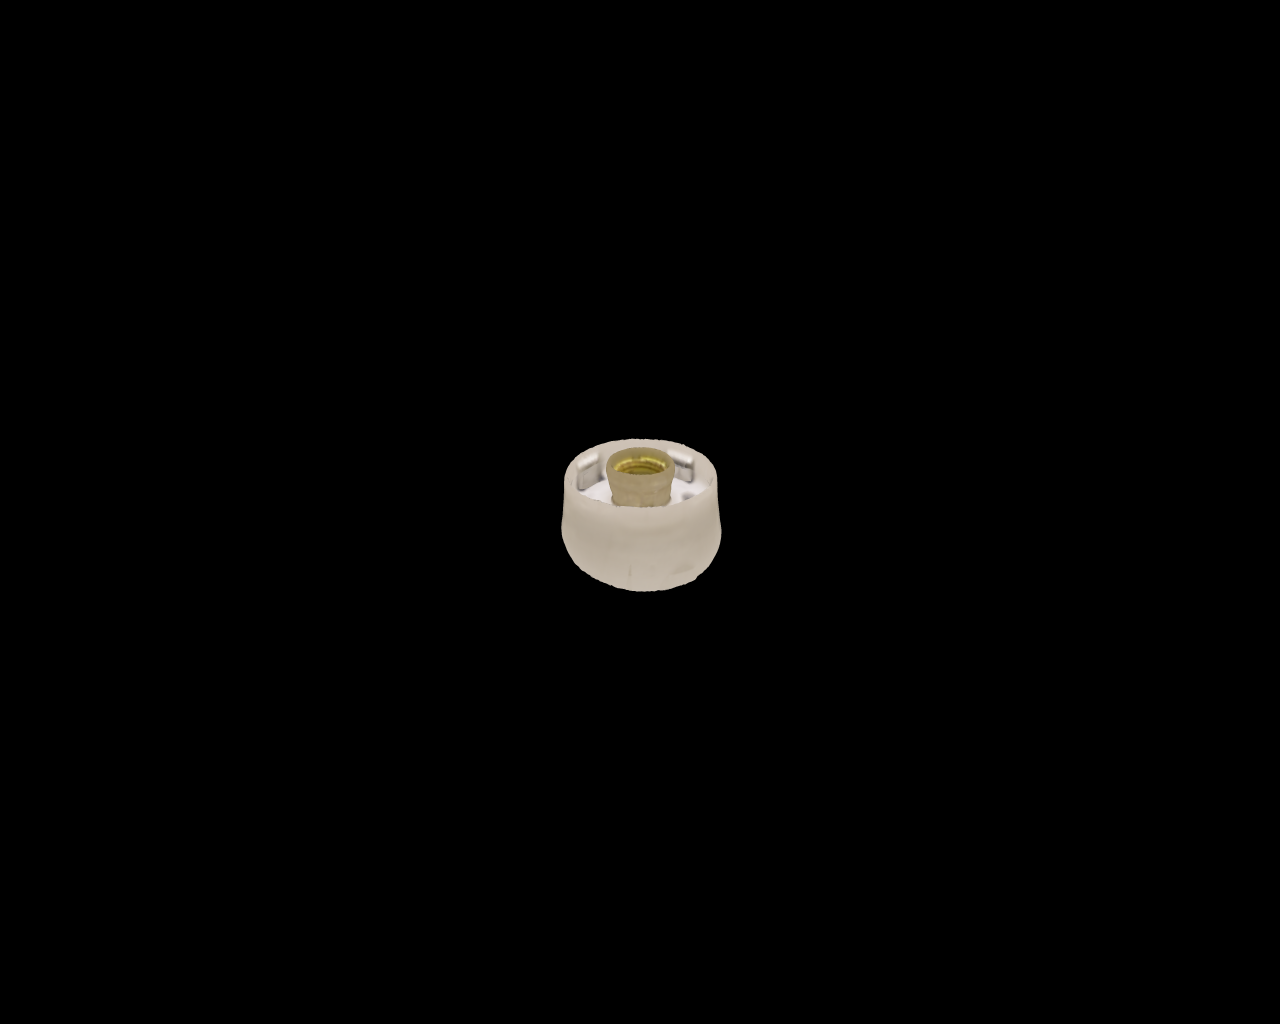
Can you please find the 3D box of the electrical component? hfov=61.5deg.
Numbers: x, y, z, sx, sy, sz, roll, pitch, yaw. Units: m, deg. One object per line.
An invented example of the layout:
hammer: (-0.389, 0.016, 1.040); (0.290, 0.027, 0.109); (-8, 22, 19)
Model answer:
electrical component: (0.001, -0.003, 0.650); (0.099, 0.064, 0.099); (0, 30, 0)
